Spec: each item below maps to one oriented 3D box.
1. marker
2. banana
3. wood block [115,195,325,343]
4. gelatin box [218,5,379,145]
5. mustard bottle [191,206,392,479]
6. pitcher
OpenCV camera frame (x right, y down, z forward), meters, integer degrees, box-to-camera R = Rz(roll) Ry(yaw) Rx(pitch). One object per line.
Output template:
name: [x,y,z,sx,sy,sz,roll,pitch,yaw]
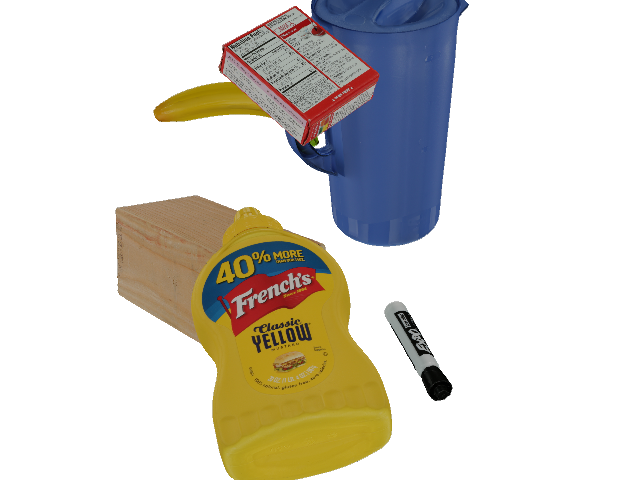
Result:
marker: [0.076,0.086,0.838,0.020,0.020,0.121,0,28,-15]
banana: [-0.086,-0.149,1.181,0.198,0.037,0.069,9,44,18]
wood block: [-0.093,0.028,0.936,0.090,0.090,0.206,-10,19,-35]
gelatin box: [-0.016,-0.118,0.753,0.073,0.089,0.030,-37,-20,-31]
mustard bottle: [-0.027,0.049,0.639,0.096,0.058,0.192,-14,45,-5]
pitcher: [0.052,-0.116,1.005,0.149,0.243,0.144,9,37,15]
